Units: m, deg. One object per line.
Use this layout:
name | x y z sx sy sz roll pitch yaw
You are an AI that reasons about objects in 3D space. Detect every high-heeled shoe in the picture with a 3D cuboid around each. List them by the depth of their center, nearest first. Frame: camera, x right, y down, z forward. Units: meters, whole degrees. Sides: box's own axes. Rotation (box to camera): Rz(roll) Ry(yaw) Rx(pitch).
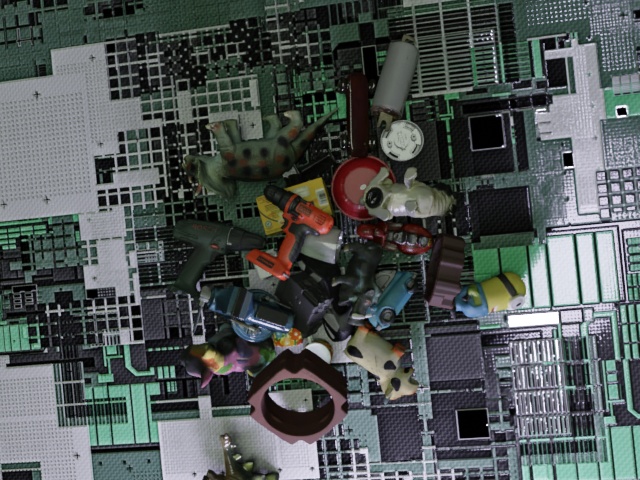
high-heeled shoe | -0.001 0.128 1.306 0.249 0.086 0.145 46 129 23

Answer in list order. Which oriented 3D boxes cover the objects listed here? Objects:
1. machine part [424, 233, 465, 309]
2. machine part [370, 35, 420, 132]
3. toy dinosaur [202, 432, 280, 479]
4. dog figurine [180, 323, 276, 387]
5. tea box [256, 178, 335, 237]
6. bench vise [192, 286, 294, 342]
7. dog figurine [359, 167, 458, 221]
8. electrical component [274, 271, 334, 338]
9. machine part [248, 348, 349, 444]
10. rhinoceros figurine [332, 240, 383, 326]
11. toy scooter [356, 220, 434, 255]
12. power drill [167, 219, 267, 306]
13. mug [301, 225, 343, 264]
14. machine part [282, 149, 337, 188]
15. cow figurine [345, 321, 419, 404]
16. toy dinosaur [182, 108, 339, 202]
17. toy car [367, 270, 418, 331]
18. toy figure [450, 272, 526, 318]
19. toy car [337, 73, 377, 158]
machine part | 0.281 0.068 1.211 0.056 0.179 0.179 11 91 3
machine part | 0.174 -0.368 1.251 0.079 0.079 0.243 15 81 6
toy dinosaur | -0.166 0.686 1.295 0.199 0.105 0.470 -11 94 3
dog figurine | -0.210 0.272 1.240 0.192 0.219 0.108 10 95 7
tea box | -0.059 -0.078 1.295 0.170 0.068 0.098 -15 85 7
bench vise | -0.183 0.164 1.225 0.223 0.241 0.129 9 77 -21
dog figurine | 0.206 -0.087 1.238 0.173 0.190 0.121 7 86 39
electrical component | -0.046 0.142 1.250 0.134 0.058 0.114 39 122 29
machine part | -0.049 0.363 1.251 0.201 0.087 0.201 40 110 -13
rhinoceros figurine | 0.090 0.094 1.193 0.112 0.073 0.190 12 87 21
toy scooter | 0.174 -0.009 1.238 0.184 0.135 0.075 10 90 5
power drill | -0.266 0.054 1.303 0.232 0.086 0.207 19 86 9
mug | -0.003 -0.004 1.277 0.107 0.080 0.109 12 47 7
machine part | -0.025 -0.170 1.295 0.139 0.084 0.039 -28 64 -6
cow figurine | 0.146 0.294 1.265 0.195 0.085 0.127 34 100 10
toy dinosaur | -0.142 -0.203 1.287 0.405 0.131 0.192 -8 106 -1
toy car | 0.153 0.125 1.253 0.103 0.109 0.161 35 93 5
toy figure | 0.386 0.129 1.243 0.180 0.082 0.089 -12 91 9
toy car | 0.089 -0.297 1.287 0.089 0.053 0.202 -2 91 -14
